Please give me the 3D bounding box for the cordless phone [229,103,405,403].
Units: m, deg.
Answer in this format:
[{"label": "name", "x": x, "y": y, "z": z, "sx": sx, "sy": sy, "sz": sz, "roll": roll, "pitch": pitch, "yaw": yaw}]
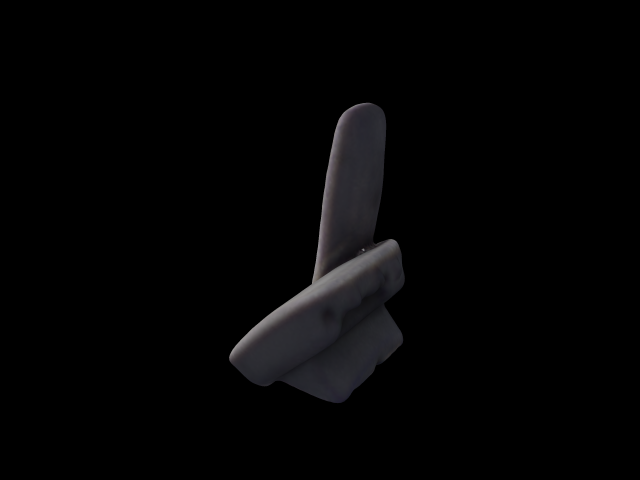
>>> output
[{"label": "cordless phone", "x": 0.004, "y": 0.001, "z": 0.400, "sx": 0.094, "sy": 0.185, "sz": 0.148, "roll": 8, "pitch": 19, "yaw": 25}]
